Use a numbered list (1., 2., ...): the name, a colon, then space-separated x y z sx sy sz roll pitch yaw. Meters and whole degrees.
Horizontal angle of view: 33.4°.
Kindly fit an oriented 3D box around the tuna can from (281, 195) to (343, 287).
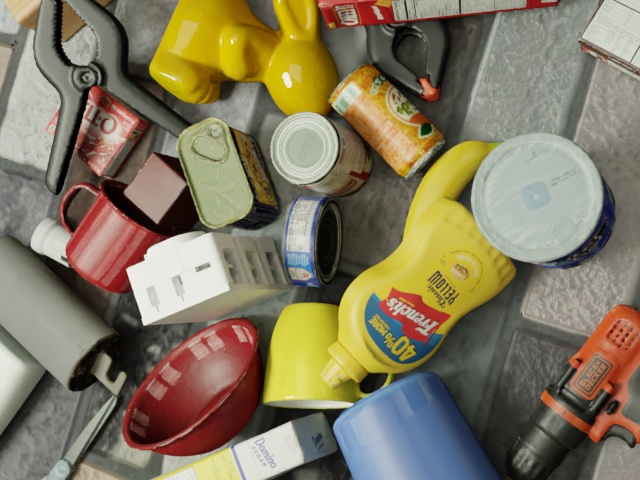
1. tuna can: -0.007 0.001 0.995 0.034 0.086 0.086 4 87 18

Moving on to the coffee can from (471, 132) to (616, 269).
1. coffee can: 0.191 -0.029 0.896 0.103 0.140 0.103 -1 86 19

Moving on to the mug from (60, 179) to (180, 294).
1. mug: -0.209 -0.008 1.064 0.117 0.093 0.081 37 104 0

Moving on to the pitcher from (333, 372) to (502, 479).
1. pitcher: 0.100 0.248 0.920 0.149 0.145 0.243 -20 72 -22

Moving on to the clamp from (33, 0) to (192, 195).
1. clamp: -0.234 -0.154 1.061 0.164 0.036 0.210 -25 101 5

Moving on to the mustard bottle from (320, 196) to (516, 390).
1. mustard bottle: 0.074 0.059 0.932 0.191 0.058 0.096 -44 112 -2

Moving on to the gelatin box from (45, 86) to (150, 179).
1. gelatin box: -0.233 -0.119 1.114 0.089 0.030 0.073 39 99 17

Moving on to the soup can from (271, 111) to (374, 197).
1. soup can: 0.003 -0.078 0.988 0.069 0.102 0.068 -1 86 20

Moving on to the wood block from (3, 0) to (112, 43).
1. wood block: -0.234 -0.310 1.097 0.206 0.090 0.090 -37 75 13

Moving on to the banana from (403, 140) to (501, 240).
1. banana: 0.112 -0.012 0.978 0.070 0.037 0.198 24 95 19

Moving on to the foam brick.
1. foam brick: -0.146 -0.048 1.053 0.051 0.078 0.053 41 100 16

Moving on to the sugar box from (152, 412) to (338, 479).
1. sugar box: -0.079 0.216 1.002 0.176 0.093 0.048 -23 79 17

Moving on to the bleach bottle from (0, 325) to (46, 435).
1. bleach bottle: -0.394 0.196 1.135 0.103 0.068 0.251 42 102 18

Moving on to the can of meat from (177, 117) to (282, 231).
1. can of meat: -0.085 -0.060 1.028 0.057 0.083 0.102 -24 79 17

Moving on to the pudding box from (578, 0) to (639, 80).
1. pudding box: 0.292 -0.197 0.927 0.090 0.039 0.113 34 95 20

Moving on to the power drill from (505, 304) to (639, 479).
1. power drill: 0.272 0.175 0.896 0.188 0.057 0.184 37 98 18

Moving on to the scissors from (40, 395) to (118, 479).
1. scissors: -0.259 0.257 1.105 0.202 0.016 0.096 -39 76 13

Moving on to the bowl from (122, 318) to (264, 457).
1. bowl: -0.108 0.150 1.008 0.162 0.162 0.055 -33 115 15

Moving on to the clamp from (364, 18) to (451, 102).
1. clamp: 0.064 -0.207 1.009 0.120 0.039 0.171 -17 77 18

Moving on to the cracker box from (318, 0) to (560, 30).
1. cracker box: 0.104 -0.284 0.959 0.214 0.072 0.164 -4 79 8
